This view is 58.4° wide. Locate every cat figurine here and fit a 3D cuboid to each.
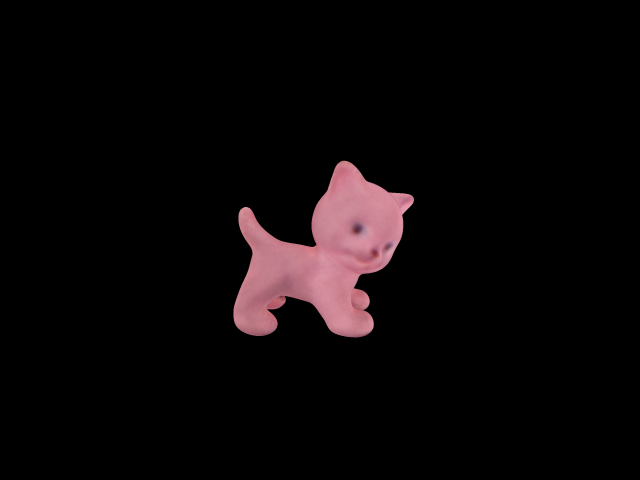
[{"bbox_3d":[0.004,0.001,0.400,0.128,0.118,0.067,0,17,0],"label":"cat figurine"}]
